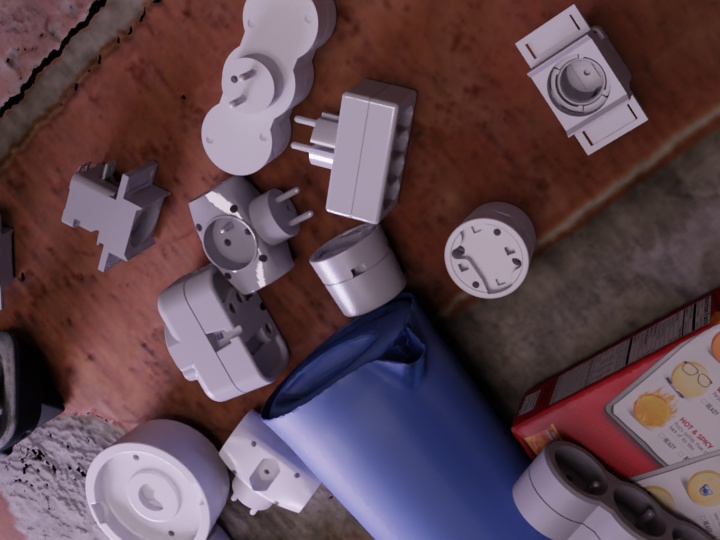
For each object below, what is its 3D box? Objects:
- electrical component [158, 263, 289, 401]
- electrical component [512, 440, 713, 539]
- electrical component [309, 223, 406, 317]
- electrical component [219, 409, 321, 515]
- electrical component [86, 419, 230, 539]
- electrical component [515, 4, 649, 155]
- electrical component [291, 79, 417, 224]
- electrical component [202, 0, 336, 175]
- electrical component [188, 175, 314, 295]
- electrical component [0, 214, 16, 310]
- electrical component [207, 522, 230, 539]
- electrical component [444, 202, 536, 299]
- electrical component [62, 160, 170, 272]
[{"bbox_3d":[-0.104,0.045,0.798,0.059,0.053,0.095,-23,102,25],"label":"electrical component"},{"bbox_3d":[0.155,0.175,0.680,0.138,0.052,0.073,34,119,3],"label":"electrical component"},{"bbox_3d":[0.000,0.000,0.746,0.055,0.055,0.047,-22,106,25],"label":"electrical component"},{"bbox_3d":[-0.074,0.160,0.839,0.077,0.043,0.079,36,118,3],"label":"electrical component"},{"bbox_3d":[-0.157,0.171,0.862,0.108,0.060,0.108,7,112,16],"label":"electrical component"},{"bbox_3d":[0.136,-0.117,0.648,0.042,0.064,0.081,-30,98,28],"label":"electrical component"},{"bbox_3d":[-0.010,-0.084,0.720,0.076,0.047,0.083,16,115,13],"label":"electrical component"},{"bbox_3d":[-0.067,-0.124,0.708,0.052,0.073,0.138,28,117,7],"label":"electrical component"},{"bbox_3d":[-0.070,-0.033,0.762,0.079,0.044,0.077,-25,101,25],"label":"electrical component"},{"bbox_3d":[-0.307,-0.005,0.842,0.042,0.064,0.081,11,113,14],"label":"electrical component"},{"bbox_3d":[-0.109,0.250,0.886,0.079,0.044,0.077,-12,106,23],"label":"electrical component"},{"bbox_3d":[0.088,-0.015,0.713,0.055,0.047,0.055,7,112,16],"label":"electrical component"},{"bbox_3d":[-0.183,-0.045,0.797,0.064,0.042,0.081,27,116,11],"label":"electrical component"}]
